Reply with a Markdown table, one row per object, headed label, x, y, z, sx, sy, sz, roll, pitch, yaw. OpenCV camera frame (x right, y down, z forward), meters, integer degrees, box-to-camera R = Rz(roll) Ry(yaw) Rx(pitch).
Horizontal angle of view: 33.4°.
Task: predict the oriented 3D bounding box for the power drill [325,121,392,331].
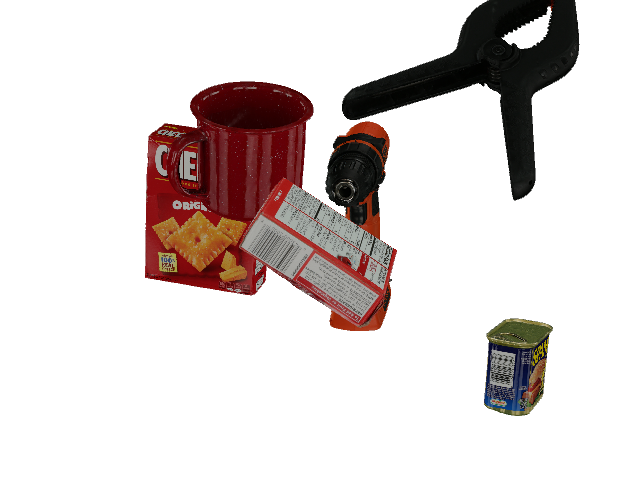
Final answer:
| label | x | y | z | sx | sy | sz | roll | pitch | yaw |
| --- | --- | --- | --- | --- | --- | --- | --- | --- | --- |
| power drill | 0.038 | -0.010 | 1.042 | 0.057 | 0.188 | 0.184 | 4 | 21 | 10 |

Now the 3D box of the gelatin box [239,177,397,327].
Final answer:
| label | x | y | z | sx | sy | sz | roll | pitch | yaw |
| --- | --- | --- | --- | --- | --- | --- | --- | --- | --- |
| gelatin box | 0.000 | 0.006 | 0.643 | 0.089 | 0.030 | 0.073 | 34 | 21 | -4 |

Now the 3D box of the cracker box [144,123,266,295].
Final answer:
| label | x | y | z | sx | sy | sz | roll | pitch | yaw |
| --- | --- | --- | --- | --- | --- | --- | --- | --- | --- |
| cracker box | -0.155 | -0.041 | 1.474 | 0.164 | 0.214 | 0.072 | 10 | 23 | 11 |

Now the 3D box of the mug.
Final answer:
| label | x | y | z | sx | sy | sz | roll | pitch | yaw |
| --- | --- | --- | --- | --- | --- | --- | --- | --- | --- |
| mug | -0.063 | -0.064 | 0.815 | 0.117 | 0.081 | 0.093 | -18 | 37 | -32 |

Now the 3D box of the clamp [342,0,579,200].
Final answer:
| label | x | y | z | sx | sy | sz | roll | pitch | yaw |
| --- | --- | --- | --- | --- | --- | --- | --- | --- | --- |
| clamp | 0.143 | -0.127 | 0.821 | 0.165 | 0.209 | 0.036 | 37 | -22 | 28 |

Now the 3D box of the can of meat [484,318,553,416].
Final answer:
| label | x | y | z | sx | sy | sz | roll | pitch | yaw |
| --- | --- | --- | --- | --- | --- | --- | --- | --- | --- |
| can of meat | 0.220 | 0.141 | 1.193 | 0.058 | 0.084 | 0.102 | 8 | 12 | 24 |
